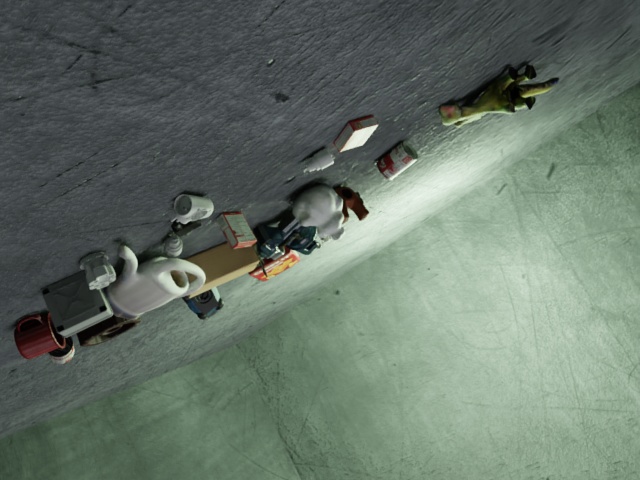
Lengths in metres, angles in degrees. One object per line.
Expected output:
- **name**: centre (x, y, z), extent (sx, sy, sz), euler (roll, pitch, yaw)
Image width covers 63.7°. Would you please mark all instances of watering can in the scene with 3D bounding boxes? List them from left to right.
- **watering can**: centre (-0.421, 0.096, 1.216), extent (0.223, 0.106, 0.343), euler (-27, 156, 12)

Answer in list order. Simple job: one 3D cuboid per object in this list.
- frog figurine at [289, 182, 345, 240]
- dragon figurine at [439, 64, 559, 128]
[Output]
- **frog figurine**: centre (0.004, -0.070, 1.392), extent (0.138, 0.161, 0.120), euler (-23, 164, -27)
- **dragon figurine**: centre (0.488, -0.388, 1.461), extent (0.414, 0.122, 0.240), euler (-18, -179, -39)
